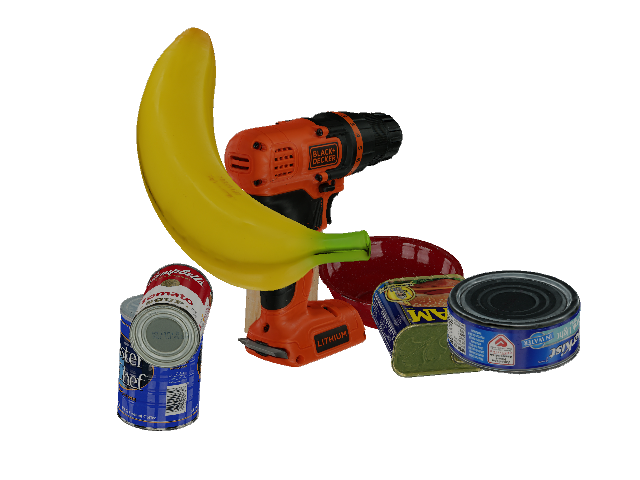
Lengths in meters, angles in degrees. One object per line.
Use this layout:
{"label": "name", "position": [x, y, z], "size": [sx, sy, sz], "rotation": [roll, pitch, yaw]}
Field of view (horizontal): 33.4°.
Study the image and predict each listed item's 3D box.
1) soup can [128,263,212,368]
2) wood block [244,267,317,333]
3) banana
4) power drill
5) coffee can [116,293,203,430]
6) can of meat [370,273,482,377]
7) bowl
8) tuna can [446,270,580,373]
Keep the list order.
{"label": "soup can", "position": [-0.143, 0.072, 1.029], "size": [0.068, 0.068, 0.102], "rotation": [0, 20, 1]}
{"label": "wood block", "position": [-0.046, 0.013, 1.385], "size": [0.090, 0.206, 0.090], "rotation": [6, 24, 2]}
{"label": "banana", "position": [-0.049, -0.035, 0.495], "size": [0.069, 0.037, 0.198], "rotation": [-21, 46, -16]}
{"label": "power drill", "position": [0.000, -0.007, 0.837], "size": [0.057, 0.188, 0.184], "rotation": [11, 18, 41]}
{"label": "coffee can", "position": [-0.196, 0.147, 1.307], "size": [0.103, 0.140, 0.103], "rotation": [5, 17, -2]}
{"label": "can of meat", "position": [0.104, 0.076, 0.983], "size": [0.102, 0.057, 0.084], "rotation": [-3, 31, -13]}
{"label": "bowl", "position": [0.078, 0.054, 1.200], "size": [0.162, 0.055, 0.162], "rotation": [0, 28, 0]}
{"label": "tuna can", "position": [0.124, 0.051, 0.689], "size": [0.086, 0.034, 0.086], "rotation": [-3, 22, 1]}
